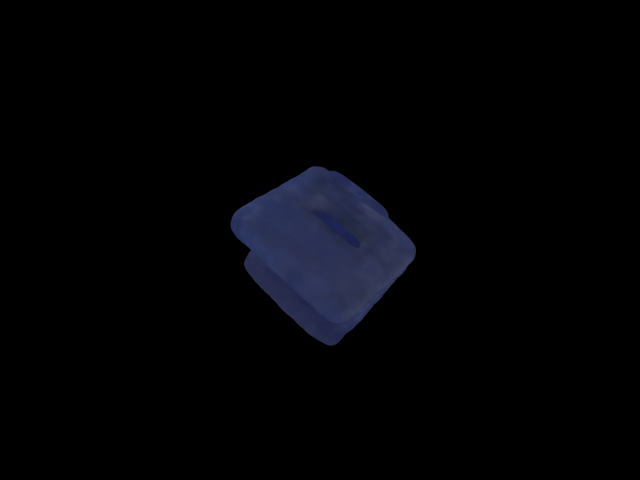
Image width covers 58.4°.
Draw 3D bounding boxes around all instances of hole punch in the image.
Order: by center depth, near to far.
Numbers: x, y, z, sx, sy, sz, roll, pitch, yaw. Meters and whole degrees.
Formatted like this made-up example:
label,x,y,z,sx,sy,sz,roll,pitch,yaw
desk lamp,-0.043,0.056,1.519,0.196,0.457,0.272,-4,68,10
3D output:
label,x,y,z,sx,sy,sz,roll,pitch,yaw
hole punch,0.004,0.001,0.400,0.108,0.091,0.101,41,75,14
